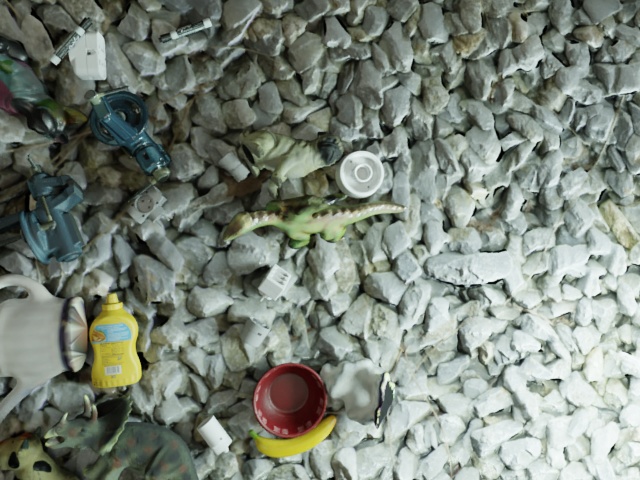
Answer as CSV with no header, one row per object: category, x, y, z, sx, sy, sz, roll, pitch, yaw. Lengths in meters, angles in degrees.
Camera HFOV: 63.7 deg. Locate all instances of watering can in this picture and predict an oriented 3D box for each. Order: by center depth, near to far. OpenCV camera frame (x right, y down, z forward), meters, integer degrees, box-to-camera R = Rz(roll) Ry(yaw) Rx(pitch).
watering can,-0.592,0.241,1.054,0.224,0.104,0.348,-2,89,-7

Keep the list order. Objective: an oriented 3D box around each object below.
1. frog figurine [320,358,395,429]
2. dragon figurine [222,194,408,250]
frog figurine,0.079,0.331,1.143,0.160,0.123,0.136,9,99,30
dragon figurine,0.003,-0.054,1.064,0.411,0.242,0.122,-11,87,-4
